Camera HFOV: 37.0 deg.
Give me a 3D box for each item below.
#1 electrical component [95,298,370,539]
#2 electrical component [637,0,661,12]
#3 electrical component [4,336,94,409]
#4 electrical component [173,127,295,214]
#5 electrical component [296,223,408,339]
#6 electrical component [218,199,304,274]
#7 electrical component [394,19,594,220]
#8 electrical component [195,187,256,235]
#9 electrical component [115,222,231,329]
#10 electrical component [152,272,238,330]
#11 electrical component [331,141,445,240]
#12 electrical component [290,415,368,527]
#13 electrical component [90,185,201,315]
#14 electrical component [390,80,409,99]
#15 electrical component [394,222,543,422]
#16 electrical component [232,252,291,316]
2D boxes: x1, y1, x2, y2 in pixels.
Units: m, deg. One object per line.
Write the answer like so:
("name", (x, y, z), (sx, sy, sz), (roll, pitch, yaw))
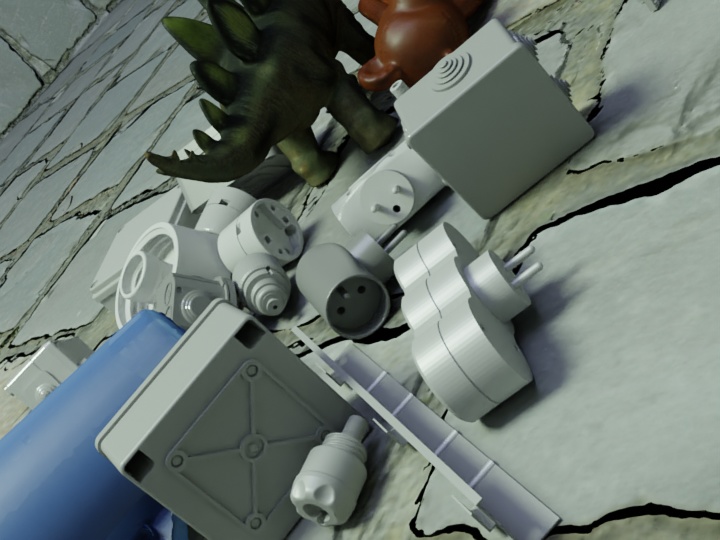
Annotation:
("electrical component", (-0.070, 0.091, 0.601), (0.108, 0.108, 0.056), (-50, 27, -11))
("electrical component", (0.210, -0.219, 0.725), (0.064, 0.042, 0.081), (-12, 41, 49))
("electrical component", (-0.248, 0.095, 0.903), (0.061, 0.062, 0.096), (-47, 1, -5))
("electrical component", (-0.110, -0.103, 0.994), (0.113, 0.057, 0.078), (-31, -12, 29))
("electrical component", (0.000, 0.000, 0.713), (0.079, 0.043, 0.077), (-45, 24, -1))
("electrical component", (-0.082, -0.023, 0.868), (0.047, 0.055, 0.055), (-32, 27, 36))
("electrical component", (0.081, -0.094, 0.666), (0.100, 0.100, 0.048), (-39, 37, 15))
("electrical component", (-0.116, -0.038, 0.947), (0.055, 0.055, 0.047), (-15, 42, 49))
("electrical component", (-0.162, 0.012, 0.887), (0.108, 0.060, 0.108), (-28, 52, 43))
("electrical component", (-0.126, 0.042, 0.809), (0.080, 0.051, 0.080), (-169, 90, -67))
("electrical component", (0.020, -0.052, 0.746), (0.077, 0.044, 0.079), (-41, 3, 10))
("electrical component", (-0.012, 0.105, 0.578), (0.035, 0.035, 0.061), (-21, 31, 43))
("electrical component", (-0.193, -0.016, 1.032), (0.109, 0.056, 0.108), (-32, 27, 28))
("electrical component", (0.046, -0.116, 0.800), (0.035, 0.061, 0.035), (-36, 26, 20))
("electrical component", (0.066, 0.014, 0.574), (0.074, 0.052, 0.138), (-39, 25, 15))
("electrical component", (-0.071, 0.015, 0.809), (0.040, 0.040, 0.078), (-45, 24, 2))
